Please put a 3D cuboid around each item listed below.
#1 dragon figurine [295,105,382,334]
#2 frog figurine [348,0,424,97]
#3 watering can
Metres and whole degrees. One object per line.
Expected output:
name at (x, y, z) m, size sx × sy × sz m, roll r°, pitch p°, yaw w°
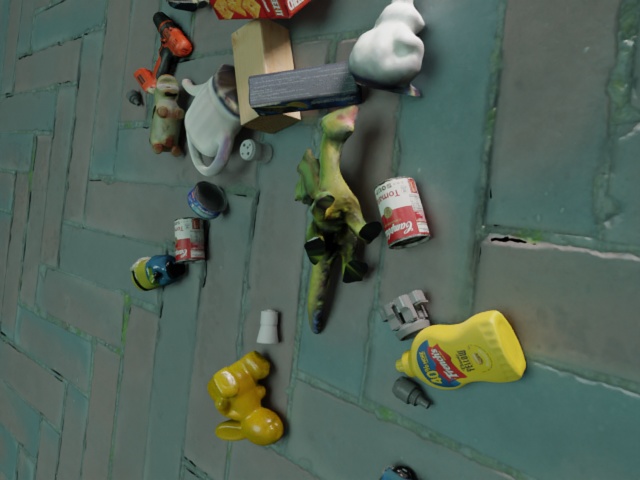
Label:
dragon figurine at (0.003, -0.047, 0.934) m, size 0.248 × 0.122 × 0.401 m, roll -110°, pitch 30°, yaw -48°
frog figurine at (0.116, -0.326, 0.841) m, size 0.139 × 0.123 × 0.157 m, roll 43°, pitch 128°, yaw 56°
watering can at (-0.246, -0.310, 1.173) m, size 0.221 × 0.103 × 0.355 m, roll -42°, pitch 52°, yaw 34°
